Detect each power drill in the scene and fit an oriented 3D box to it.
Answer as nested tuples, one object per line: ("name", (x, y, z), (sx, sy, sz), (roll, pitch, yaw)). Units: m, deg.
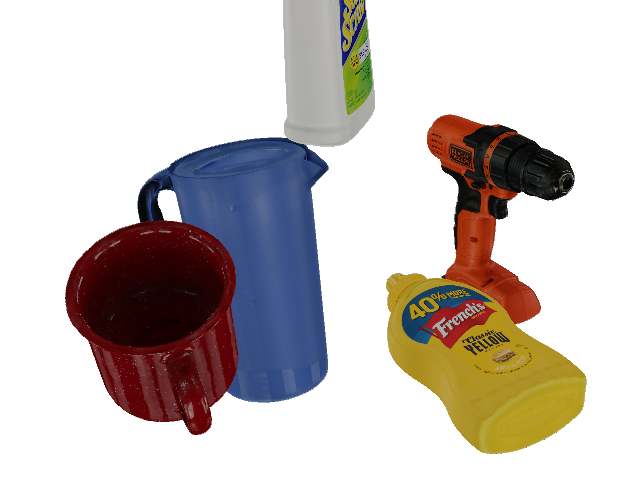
("power drill", (0.172, -0.017, 1.018), (0.057, 0.188, 0.185), (-16, 27, -25))

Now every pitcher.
("pitcher", (-0.072, 0.029, 1.035), (0.144, 0.243, 0.149), (-21, 22, -33))

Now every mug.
("mug", (-0.085, 0.058, 0.600), (0.093, 0.117, 0.081), (-21, -39, -15))

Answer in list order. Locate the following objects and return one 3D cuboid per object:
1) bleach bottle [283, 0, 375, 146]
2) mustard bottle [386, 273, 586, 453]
("bleach bottle", (0.001, -0.215, 0.923), (0.068, 0.251, 0.102), (9, 34, 22))
("mustard bottle", (0.107, 0.079, 0.815), (0.096, 0.058, 0.192), (-20, 36, -21))
